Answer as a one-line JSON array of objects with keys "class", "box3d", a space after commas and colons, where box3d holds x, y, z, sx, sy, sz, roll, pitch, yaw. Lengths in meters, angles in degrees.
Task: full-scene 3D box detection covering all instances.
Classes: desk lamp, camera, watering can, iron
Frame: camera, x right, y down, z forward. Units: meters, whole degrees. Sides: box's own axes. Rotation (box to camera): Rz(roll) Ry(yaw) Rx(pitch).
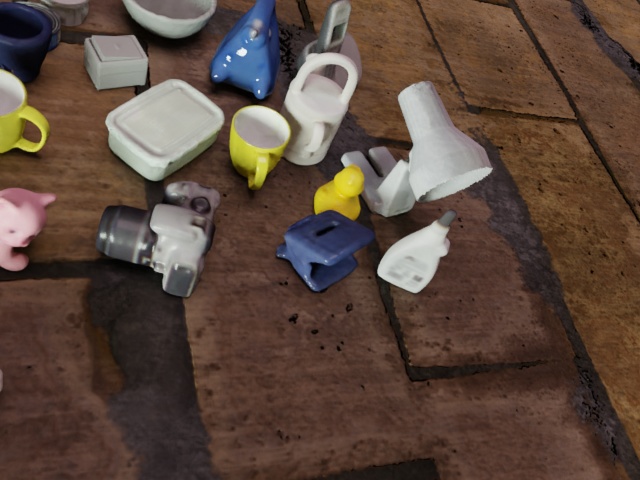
[{"class": "desk lamp", "box3d": [0.148, -0.127, 0.903, 0.118, 0.213, 0.203, -15, 63, -32]}, {"class": "camera", "box3d": [-0.207, -0.018, 0.738, 0.137, 0.100, 0.143, 14, 51, -14]}, {"class": "watering can", "box3d": [-0.008, -0.226, 0.918, 0.101, 0.194, 0.172, -11, 61, -30]}, {"class": "iron", "box3d": [-0.111, -0.374, 1.015, 0.119, 0.141, 0.258, 17, 51, -12]}]

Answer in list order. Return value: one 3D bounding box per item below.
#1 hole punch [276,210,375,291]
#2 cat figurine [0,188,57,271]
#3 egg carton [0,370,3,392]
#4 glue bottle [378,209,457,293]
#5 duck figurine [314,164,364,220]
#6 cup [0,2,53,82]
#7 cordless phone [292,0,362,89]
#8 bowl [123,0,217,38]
[{"class": "hole punch", "box3d": [0.008, 0.003, 0.825, 0.109, 0.091, 0.101, -30, 72, -37]}, {"class": "cat figurine", "box3d": [-0.372, -0.022, 0.656, 0.128, 0.117, 0.067, 3, 55, -22]}, {"class": "egg carton", "box3d": [-0.399, 0.142, 0.555, 0.150, 0.069, 0.107, 29, 49, -2]}, {"class": "glue bottle", "box3d": [0.151, 0.011, 0.830, 0.078, 0.173, 0.037, 26, 49, -4]}, {"class": "duck figurine", "box3d": [0.038, -0.075, 0.899, 0.077, 0.086, 0.104, 26, 50, -4]}, {"class": "cup", "box3d": [-0.448, -0.276, 0.823, 0.118, 0.095, 0.091, -12, 61, -30]}, {"class": "cordless phone", "box3d": [0.037, -0.355, 1.039, 0.094, 0.185, 0.148, 42, 50, 9]}, {"class": "bowl", "box3d": [-0.271, -0.411, 1.015, 0.168, 0.074, 0.167, 12, 52, -16]}]
